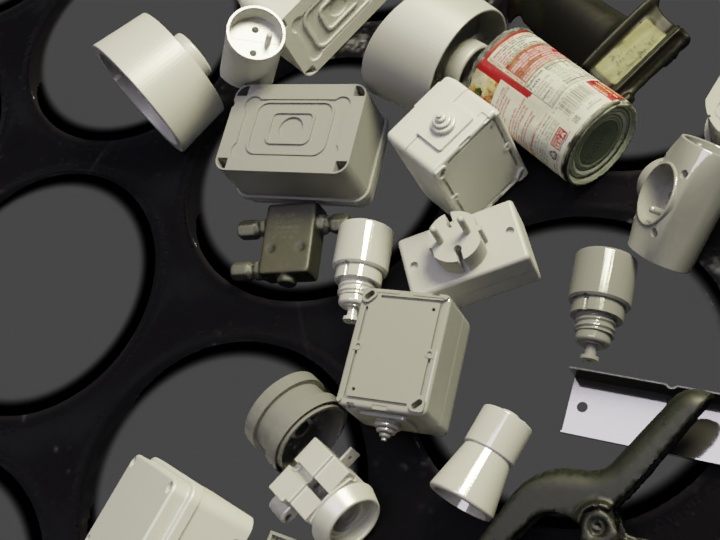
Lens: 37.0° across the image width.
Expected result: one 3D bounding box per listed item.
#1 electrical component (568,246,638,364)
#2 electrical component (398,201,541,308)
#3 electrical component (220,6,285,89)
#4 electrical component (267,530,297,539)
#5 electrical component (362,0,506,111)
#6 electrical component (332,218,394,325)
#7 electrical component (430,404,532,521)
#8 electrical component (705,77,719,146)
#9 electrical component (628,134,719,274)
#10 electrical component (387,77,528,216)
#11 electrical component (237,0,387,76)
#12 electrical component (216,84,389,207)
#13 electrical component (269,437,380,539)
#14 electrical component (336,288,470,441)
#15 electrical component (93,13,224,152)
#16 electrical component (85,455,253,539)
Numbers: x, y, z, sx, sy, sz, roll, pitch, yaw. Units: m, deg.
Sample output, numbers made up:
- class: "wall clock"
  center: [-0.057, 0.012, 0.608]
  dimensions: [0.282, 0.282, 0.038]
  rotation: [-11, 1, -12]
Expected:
- class: "electrical component"
  center: [0.152, 0.021, 0.685]
  dimensions: [0.040, 0.040, 0.078]
  rotation: [5, 68, 25]
- class: "electrical component"
  center: [0.068, -0.014, 0.717]
  dimensions: [0.083, 0.075, 0.047]
  rotation: [-20, 59, 12]
- class: "electrical component"
  center: [-0.084, -0.164, 0.824]
  dimensions: [0.043, 0.081, 0.043]
  rotation: [3, 75, -11]
- class: "electrical component"
  center: [-0.023, 0.211, 0.651]
  dimensions: [0.121, 0.063, 0.078]
  rotation: [13, 71, 27]
- class: "electrical component"
  center: [0.057, -0.157, 0.779]
  dimensions: [0.064, 0.099, 0.099]
  rotation: [35, 82, 25]
- class: "electrical component"
  center: [0.000, 0.000, 0.759]
  dimensions: [0.040, 0.040, 0.078]
  rotation: [0, 66, 23]
- class: "electrical component"
  center: [0.078, 0.117, 0.669]
  dimensions: [0.044, 0.044, 0.065]
  rotation: [23, 71, 30]
- class: "electrical component"
  center: [0.263, -0.098, 0.692]
  dimensions: [0.080, 0.051, 0.080]
  rotation: [-9, 62, 18]
- class: "electrical component"
  center: [0.202, -0.049, 0.689]
  dimensions: [0.079, 0.044, 0.077]
  rotation: [-106, 36, -65]
- class: "electrical component"
  center: [0.064, -0.085, 0.741]
  dimensions: [0.062, 0.096, 0.061]
  rotation: [-44, 55, -3]
- class: "electrical component"
  center: [-0.034, -0.224, 0.861]
  dimensions: [0.113, 0.078, 0.057]
  rotation: [-46, 60, -4]
- class: "electrical component"
  center: [-0.041, -0.093, 0.811]
  dimensions: [0.113, 0.057, 0.078]
  rotation: [4, 67, 24]
- class: "electrical component"
  center: [-0.020, 0.146, 0.693]
  dimensions: [0.066, 0.048, 0.055]
  rotation: [-47, 50, -5]
- class: "electrical component"
  center: [0.029, 0.067, 0.701]
  dimensions: [0.062, 0.061, 0.096]
  rotation: [5, 68, 25]
- class: "electrical component"
  center: [-0.155, -0.155, 0.862]
  dimensions: [0.060, 0.108, 0.108]
  rotation: [-42, 57, -8]
- class: "electrical component"
  center: [-0.125, 0.169, 0.685]
  dimensions: [0.078, 0.057, 0.113]
  rotation: [-61, 22, -13]
